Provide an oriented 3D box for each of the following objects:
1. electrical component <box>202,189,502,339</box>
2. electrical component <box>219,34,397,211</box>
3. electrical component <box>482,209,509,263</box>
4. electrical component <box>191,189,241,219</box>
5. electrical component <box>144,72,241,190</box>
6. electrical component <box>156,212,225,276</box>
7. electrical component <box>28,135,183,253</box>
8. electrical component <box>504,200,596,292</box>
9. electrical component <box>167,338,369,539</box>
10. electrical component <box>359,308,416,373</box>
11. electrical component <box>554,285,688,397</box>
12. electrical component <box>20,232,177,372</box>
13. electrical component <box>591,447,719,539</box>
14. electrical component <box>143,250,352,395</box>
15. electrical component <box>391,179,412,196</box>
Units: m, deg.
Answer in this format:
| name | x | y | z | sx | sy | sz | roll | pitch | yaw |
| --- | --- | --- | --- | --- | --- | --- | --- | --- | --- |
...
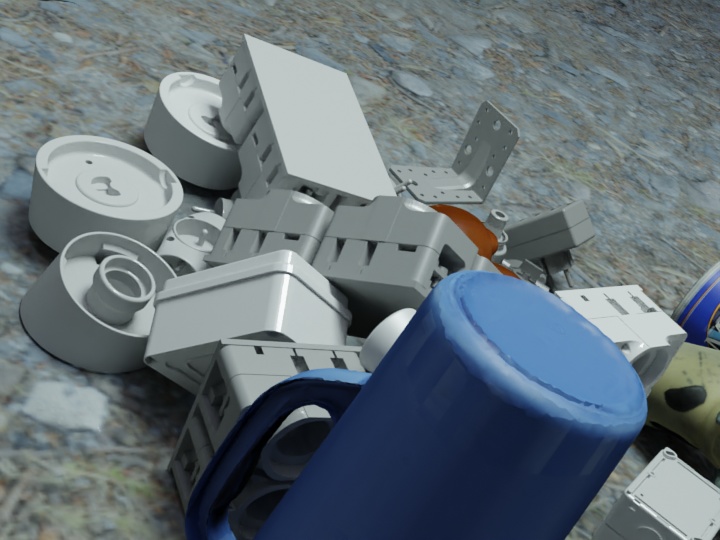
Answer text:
| name | x | y | z | sx | sy | sz | roll | pitch | yaw |
| --- | --- | --- | --- | --- | --- | --- | --- | --- | --- |
| electrical component | 0.000 | 0.000 | 0.735 | 0.186 | 0.060 | 0.105 | 7 | -24 | 40 |
| electrical component | -0.048 | -0.103 | 0.893 | 0.105 | 0.060 | 0.186 | 15 | 37 | -32 |
| electrical component | 0.116 | -0.026 | 0.995 | 0.048 | 0.062 | 0.048 | 19 | 31 | -11 |
| electrical component | -0.097 | -0.036 | 0.870 | 0.079 | 0.043 | 0.077 | 12 | 33 | -22 |
| electrical component | -0.137 | -0.116 | 0.945 | 0.108 | 0.060 | 0.108 | 24 | 33 | -17 |
| electrical component | -0.109 | -0.001 | 0.805 | 0.079 | 0.044 | 0.077 | 26 | 30 | 1 |
| electrical component | -0.192 | -0.045 | 0.797 | 0.108 | 0.060 | 0.108 | 19 | 31 | -12 |
| electrical component | 0.181 | -0.016 | 1.025 | 0.047 | 0.083 | 0.075 | -25 | 94 | -53 |
| electrical component | -0.007 | 0.106 | 0.651 | 0.186 | 0.105 | 0.060 | 6 | 36 | -30 |
| electrical component | 0.034 | 0.056 | 0.607 | 0.045 | 0.045 | 0.055 | -13 | 48 | -47 |
| electrical component | 0.151 | 0.090 | 0.750 | 0.089 | 0.150 | 0.061 | -3 | 40 | -39 |
| electrical component | -0.171 | 0.024 | 0.725 | 0.099 | 0.064 | 0.099 | 27 | 36 | -21 |
| electrical component | 0.213 | 0.175 | 0.751 | 0.062 | 0.061 | 0.096 | 38 | 32 | 21 |
| electrical component | -0.070 | 0.038 | 0.681 | 0.078 | 0.113 | 0.057 | 42 | 45 | -44 |
| electrical component | 0.011 | -0.060 | 0.958 | 0.044 | 0.079 | 0.077 | 58 | 29 | -10 |
